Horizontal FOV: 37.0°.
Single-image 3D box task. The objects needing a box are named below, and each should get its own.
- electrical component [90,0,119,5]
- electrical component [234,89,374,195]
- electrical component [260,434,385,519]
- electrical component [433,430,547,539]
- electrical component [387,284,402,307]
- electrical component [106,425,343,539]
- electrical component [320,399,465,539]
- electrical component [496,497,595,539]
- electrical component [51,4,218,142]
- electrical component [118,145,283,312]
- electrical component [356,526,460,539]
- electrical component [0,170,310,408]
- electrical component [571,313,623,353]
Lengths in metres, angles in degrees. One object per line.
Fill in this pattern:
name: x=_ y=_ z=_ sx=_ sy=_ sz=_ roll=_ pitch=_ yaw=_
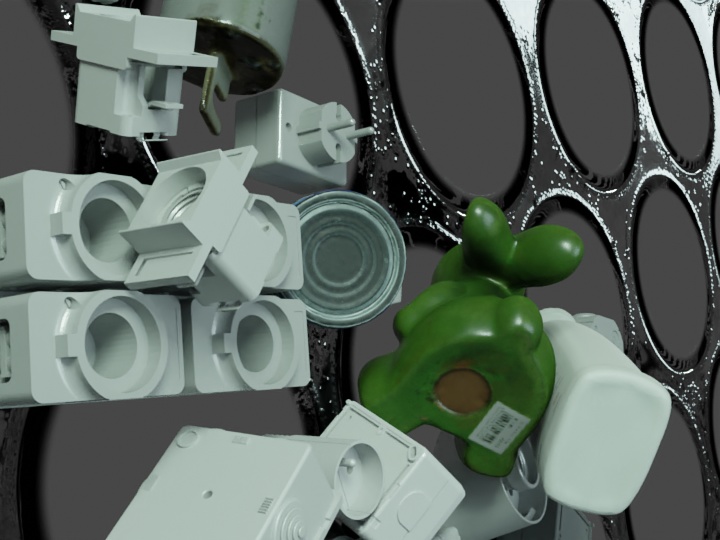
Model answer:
electrical component: x=-0.144 y=-0.169 z=0.554 sx=0.055 sy=0.045 sz=0.045 roll=32 pitch=58 yaw=-45
electrical component: x=-0.028 y=-0.081 z=0.662 sx=0.066 sy=0.077 sz=0.047 roll=15 pitch=71 yaw=-51
electrical component: x=-0.031 y=0.117 z=0.615 sx=0.043 sy=0.081 sz=0.043 roll=5 pitch=84 yaw=-50
electrical component: x=0.098 y=0.153 z=0.811 sx=0.099 sy=0.064 sz=0.099 roll=40 pitch=40 yaw=-44
electrical component: x=0.000 y=0.000 z=0.709 sx=0.066 sy=0.048 sz=0.055 roll=-10 pitch=83 yaw=-53
electrical component: x=-0.070 y=0.129 z=0.549 sx=0.099 sy=0.100 sz=0.048 roll=-59 pitch=140 yaw=-41
electrical component: x=0.008 y=0.129 z=0.659 sx=0.061 sy=0.096 sz=0.061 roll=-50 pitch=127 yaw=-11
electrical component: x=0.142 y=0.217 z=0.843 sx=0.061 sy=0.061 sz=0.096 roll=50 pitch=39 yaw=-35
electrical component: x=-0.118 y=-0.101 z=0.555 sx=0.042 sy=0.081 sz=0.063 roll=-9 pitch=113 yaw=-53
electrical component: x=-0.073 y=-0.017 z=0.516 sx=0.063 sy=0.042 sz=0.081 roll=51 pitch=47 yaw=-36
electrical component: x=0.034 y=0.217 z=0.696 sx=0.061 sy=0.062 sz=0.096 roll=-12 pitch=92 yaw=-53
electrical component: x=-0.105 y=0.013 z=0.555 sx=0.186 sy=0.060 sz=0.105 roll=4 pitch=80 yaw=-52
electrical component: x=0.194 y=0.077 z=0.942 sx=0.080 sy=0.051 sz=0.080 roll=14 pitch=72 yaw=-51
